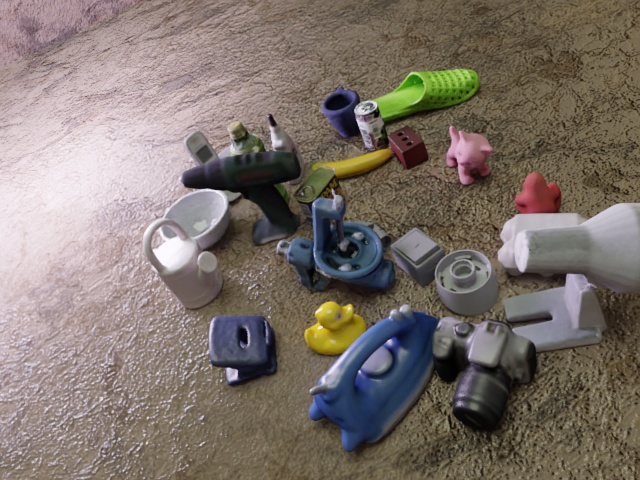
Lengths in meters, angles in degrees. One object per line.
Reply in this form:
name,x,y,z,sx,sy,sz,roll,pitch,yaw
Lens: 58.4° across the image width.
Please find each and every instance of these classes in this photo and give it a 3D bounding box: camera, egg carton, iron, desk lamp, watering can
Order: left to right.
watering can,-0.267,0.038,1.110,0.172,0.195,0.101,-9,46,18
iron,0.088,0.175,0.849,0.259,0.142,0.118,-44,46,-18
camera,0.218,0.185,0.808,0.142,0.101,0.137,9,53,32
egg carton,0.368,0.009,0.928,0.150,0.070,0.107,-1,49,25
desk lamp,0.354,0.053,0.788,0.203,0.214,0.118,-13,45,14

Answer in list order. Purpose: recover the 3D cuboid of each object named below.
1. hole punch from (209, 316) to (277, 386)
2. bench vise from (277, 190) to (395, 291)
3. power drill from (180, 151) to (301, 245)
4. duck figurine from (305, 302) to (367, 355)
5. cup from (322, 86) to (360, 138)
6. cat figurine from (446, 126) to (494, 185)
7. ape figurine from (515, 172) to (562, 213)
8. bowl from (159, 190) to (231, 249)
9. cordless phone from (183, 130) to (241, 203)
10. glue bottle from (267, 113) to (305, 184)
hole punch,-0.132,0.179,0.987,0.101,0.091,0.108,-19,44,8
bench vise,0.008,0.012,0.986,0.207,0.220,0.121,-11,45,16
power drill,-0.135,-0.089,1.159,0.229,0.209,0.075,-18,44,9
duck figurine,0.019,0.140,0.957,0.104,0.086,0.077,-19,43,7
cup,0.060,-0.299,1.352,0.091,0.095,0.117,-14,44,13
cat figurine,0.286,-0.176,1.110,0.067,0.118,0.127,-26,43,0
ape figurine,0.378,-0.080,0.994,0.077,0.092,0.076,-6,47,21
bowl,-0.263,-0.032,1.263,0.167,0.075,0.167,-13,45,14
cordless phone,-0.221,-0.190,1.314,0.093,0.185,0.148,24,62,39
glue bottle,-0.081,-0.209,1.275,0.037,0.174,0.078,-10,45,16
